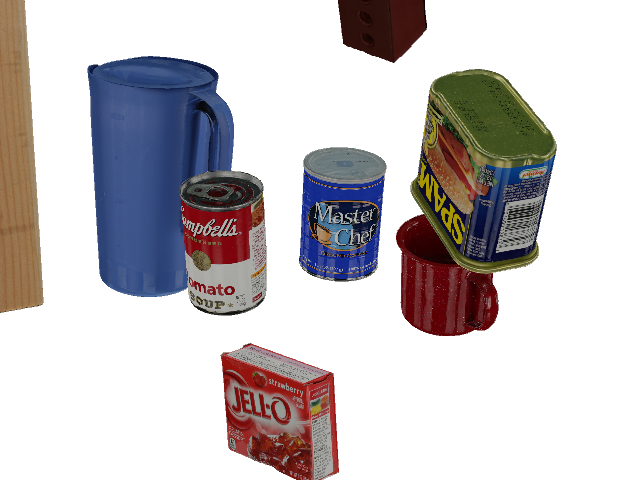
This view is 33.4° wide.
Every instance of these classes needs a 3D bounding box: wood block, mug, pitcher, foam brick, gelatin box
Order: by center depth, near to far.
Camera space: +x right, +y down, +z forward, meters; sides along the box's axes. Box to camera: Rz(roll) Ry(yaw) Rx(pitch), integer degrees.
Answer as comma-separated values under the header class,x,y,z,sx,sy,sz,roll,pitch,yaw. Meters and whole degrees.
class,x,y,z,sx,sy,sz,roll,pitch,yaw
wood block,-0.216,-0.065,0.601,0.090,0.206,0.090,-10,27,-28
gelatin box,-0.029,0.117,0.725,0.030,0.073,0.089,-17,21,-42
foam brick,0.049,-0.191,0.848,0.053,0.051,0.078,25,-31,26
mug,0.120,0.037,0.950,0.093,0.081,0.117,-18,36,-25
pitcher,-0.171,-0.065,1.126,0.145,0.243,0.149,1,23,-10

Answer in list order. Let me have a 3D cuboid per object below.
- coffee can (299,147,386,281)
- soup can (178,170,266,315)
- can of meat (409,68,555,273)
class,x,y,z,sx,sy,sz,roll,pitch,yaw
coffee can,0.027,-0.034,1.343,0.103,0.140,0.103,2,27,-1
soup can,-0.079,0.002,0.881,0.068,0.102,0.068,0,30,0
can of meat,0.099,-0.045,0.658,0.057,0.084,0.102,-10,42,-16
